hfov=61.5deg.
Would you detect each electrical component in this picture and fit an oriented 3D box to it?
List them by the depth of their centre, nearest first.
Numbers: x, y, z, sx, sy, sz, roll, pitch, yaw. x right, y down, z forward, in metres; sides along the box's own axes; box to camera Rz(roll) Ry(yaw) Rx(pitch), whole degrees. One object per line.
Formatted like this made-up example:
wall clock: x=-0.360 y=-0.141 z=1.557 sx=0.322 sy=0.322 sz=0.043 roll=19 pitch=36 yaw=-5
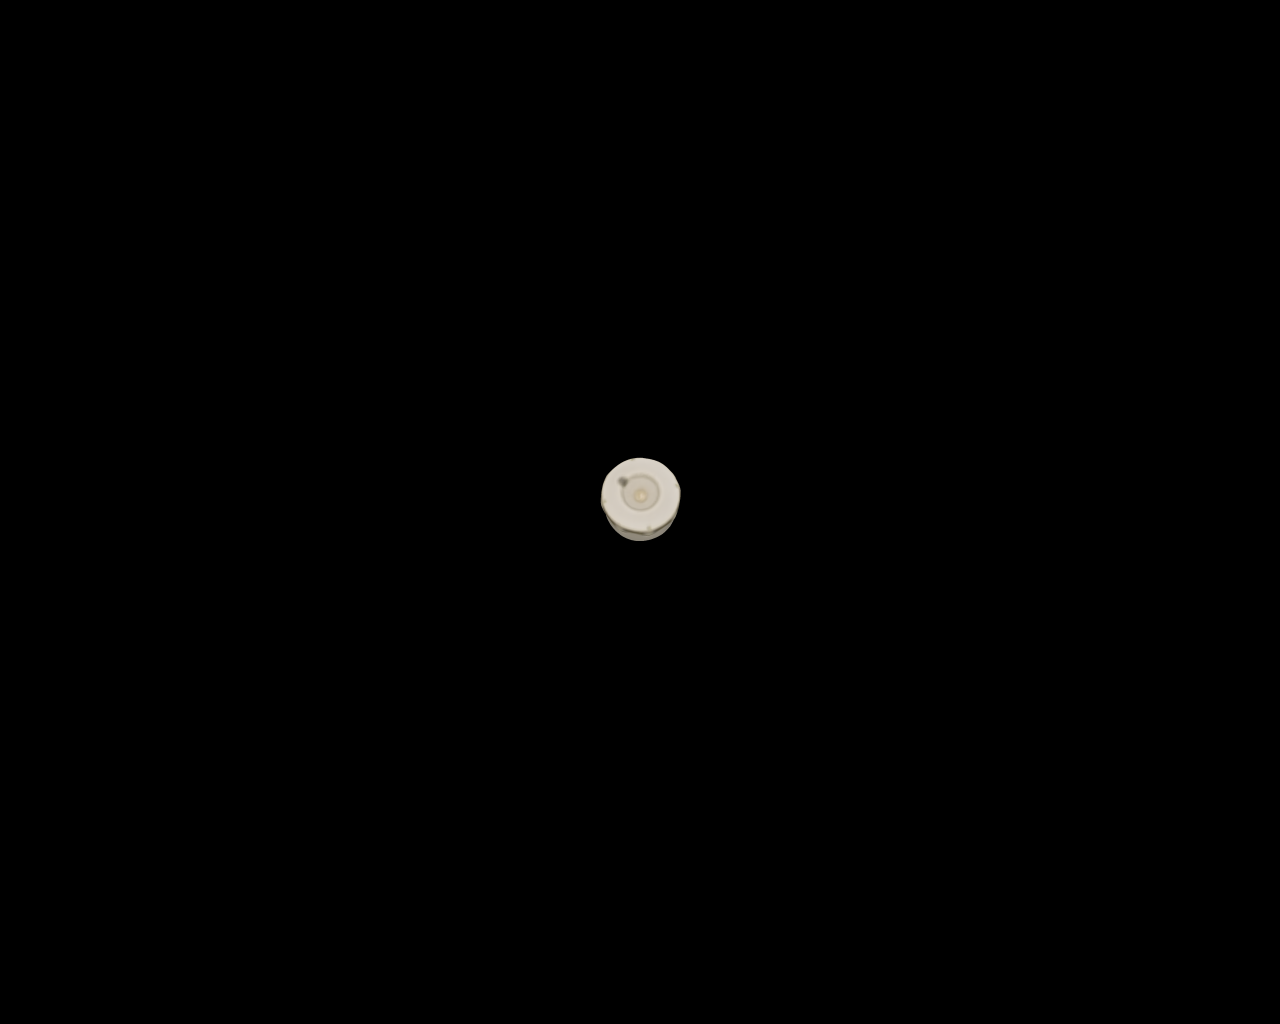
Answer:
electrical component: x=0.001 y=-0.003 z=0.650 sx=0.048 sy=0.048 sz=0.062 roll=0 pitch=-17 yaw=0
